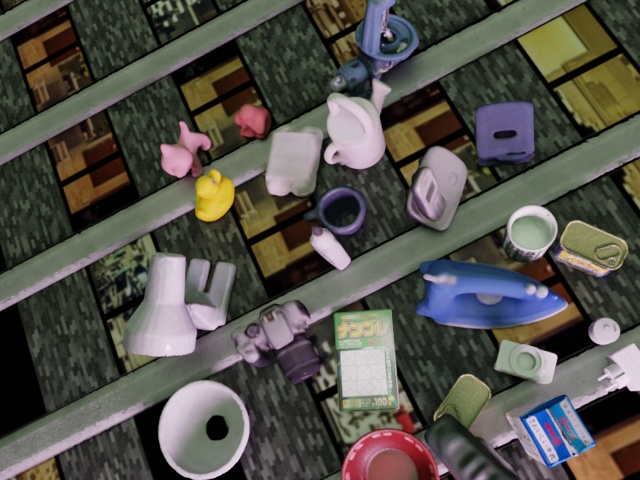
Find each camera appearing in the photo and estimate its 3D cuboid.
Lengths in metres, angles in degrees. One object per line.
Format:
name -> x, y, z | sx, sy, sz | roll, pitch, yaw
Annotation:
camera -> -0.071, 0.193, 1.029 | 0.143, 0.101, 0.136 | -31, 71, 2

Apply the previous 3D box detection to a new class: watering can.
watering can -> 0.066, -0.222, 1.069 | 0.100, 0.194, 0.173 | 15, 78, 16

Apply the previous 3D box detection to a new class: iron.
iron -> 0.292, 0.085, 0.963 | 0.257, 0.142, 0.119 | 4, 75, 13

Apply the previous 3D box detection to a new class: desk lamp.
desk lamp -> -0.253, 0.113, 1.030 | 0.117, 0.214, 0.203 | 6, 76, 14

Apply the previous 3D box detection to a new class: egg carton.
egg carton -> -0.051, -0.158, 1.141 | 0.107, 0.069, 0.150 | 4, 75, 13

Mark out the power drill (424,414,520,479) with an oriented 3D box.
power drill -> 0.255, 0.360, 0.857 | 0.075, 0.209, 0.229 | -45, 71, -3

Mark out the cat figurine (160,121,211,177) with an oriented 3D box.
cat figurine -> -0.283, -0.180, 1.170 | 0.067, 0.118, 0.128 | 5, 75, 13

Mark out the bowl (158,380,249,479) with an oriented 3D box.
bowl -> -0.198, 0.338, 1.028 | 0.167, 0.075, 0.167 | -3, 74, 11

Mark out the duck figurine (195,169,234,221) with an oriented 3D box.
duck figurine -> -0.223, -0.094, 1.150 | 0.077, 0.086, 0.105 | 23, 80, 17

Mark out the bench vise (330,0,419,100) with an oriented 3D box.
bench vise -> 0.107, -0.367, 1.088 | 0.121, 0.220, 0.207 | 27, 81, 18

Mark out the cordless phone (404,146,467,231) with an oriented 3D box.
cordless phone -> 0.203, -0.107, 1.013 | 0.094, 0.185, 0.148 | 16, 78, 16

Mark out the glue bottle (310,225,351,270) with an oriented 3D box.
glue bottle -> 0.009, 0.004, 1.028 | 0.078, 0.173, 0.037 | 41, 86, 19

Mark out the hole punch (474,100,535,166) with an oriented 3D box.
hole punch -> 0.342, -0.196, 1.059 | 0.108, 0.091, 0.101 | -5, 73, 11

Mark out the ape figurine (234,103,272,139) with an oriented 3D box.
ape figurine -> -0.140, -0.249, 1.174 | 0.076, 0.092, 0.077 | -36, 70, 0

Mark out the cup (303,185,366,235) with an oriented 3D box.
cup -> 0.033, -0.043, 1.077 | 0.117, 0.095, 0.091 | -13, 72, 8
